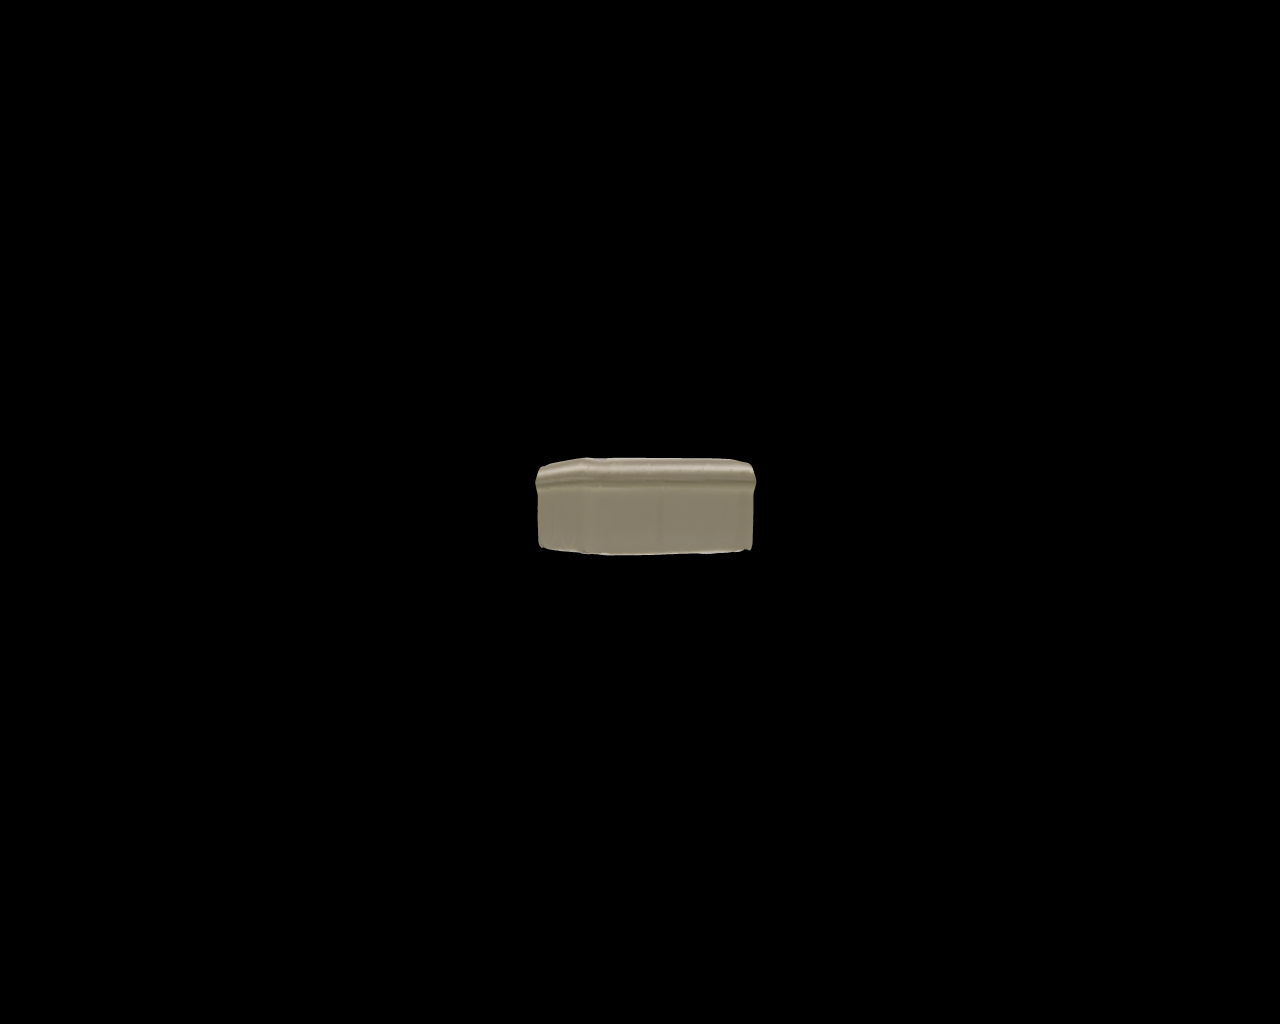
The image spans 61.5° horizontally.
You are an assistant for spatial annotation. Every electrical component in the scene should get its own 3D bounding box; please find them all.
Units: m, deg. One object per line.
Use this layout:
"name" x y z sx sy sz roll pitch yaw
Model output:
"electrical component" 0.001 -0.003 0.650 0.109 0.056 0.108 0 0 -21
